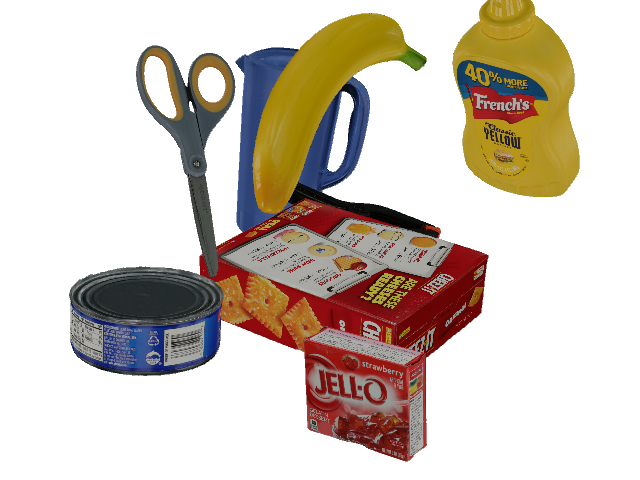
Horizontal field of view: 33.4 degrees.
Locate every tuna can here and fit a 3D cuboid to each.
[{"bbox_3d":[-0.098,0.045,0.603,0.086,0.034,0.086,4,18,-1],"label":"tuna can"}]

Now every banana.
[{"bbox_3d":[0.006,-0.099,0.708,0.197,0.069,0.037,-46,12,-34],"label":"banana"}]

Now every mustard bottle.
[{"bbox_3d":[0.153,-0.121,0.842,0.096,0.058,0.191,23,-33,31],"label":"mustard bottle"}]

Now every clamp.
[{"bbox_3d":[0.034,-0.018,1.200,0.210,0.036,0.164,15,21,-5],"label":"clamp"}]

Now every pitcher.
[{"bbox_3d":[-0.036,-0.121,1.390,0.144,0.243,0.149,-2,24,-23],"label":"pitcher"}]

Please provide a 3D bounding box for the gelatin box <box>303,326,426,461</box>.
[{"bbox_3d":[0.030,0.107,0.749,0.089,0.073,0.030,12,23,34],"label":"gelatin box"}]

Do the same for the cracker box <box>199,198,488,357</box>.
[{"bbox_3d":[0.021,0.041,0.985,0.214,0.072,0.163,19,31,32],"label":"cracker box"}]

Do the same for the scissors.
[{"bbox_3d":[-0.094,-0.077,0.918,0.096,0.202,0.016,-24,0,-28],"label":"scissors"}]
